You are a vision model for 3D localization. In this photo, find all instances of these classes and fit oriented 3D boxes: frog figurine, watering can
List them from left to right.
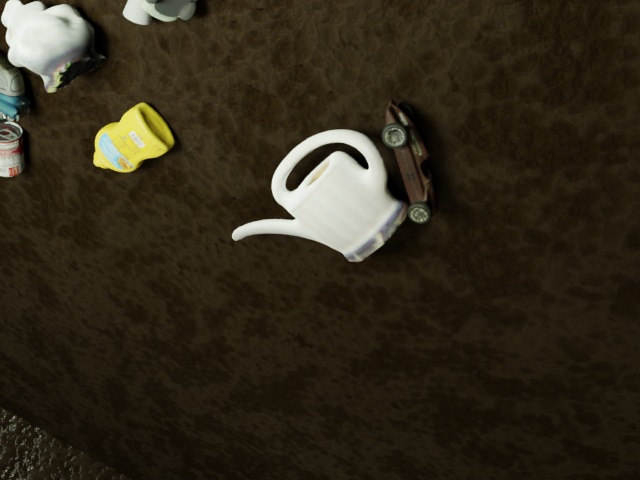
[{"bbox_3d":[-0.459,-0.344,0.856,0.137,0.124,0.158,-38,99,4],"label":"frog figurine"},{"bbox_3d":[0.003,-0.045,0.900,0.223,0.106,0.341,39,130,-11],"label":"watering can"}]
